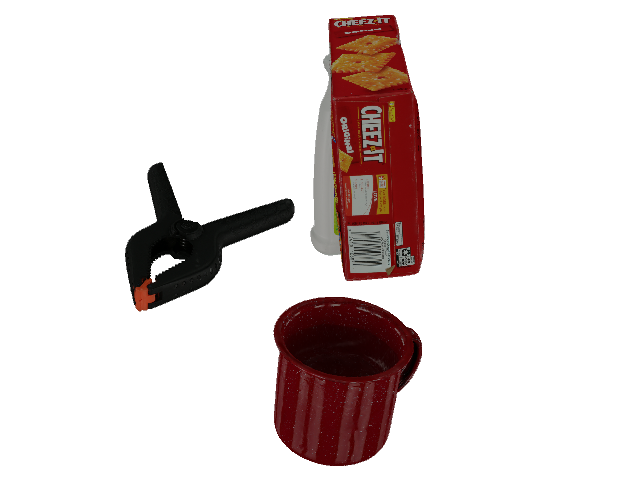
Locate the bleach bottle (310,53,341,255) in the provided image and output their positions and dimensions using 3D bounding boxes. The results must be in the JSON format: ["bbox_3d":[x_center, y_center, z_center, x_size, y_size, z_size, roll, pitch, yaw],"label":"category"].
[{"bbox_3d":[0.034,-0.113,1.167,0.102,0.251,0.068,-8,25,-10],"label":"bleach bottle"}]

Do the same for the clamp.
[{"bbox_3d":[-0.141,-0.007,1.067,0.165,0.036,0.209,20,40,17],"label":"clamp"}]

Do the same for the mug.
[{"bbox_3d":[0.021,0.094,0.731,0.117,0.081,0.093,-17,39,-34],"label":"mug"}]

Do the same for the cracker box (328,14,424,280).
[{"bbox_3d":[0.047,-0.088,0.931,0.072,0.164,0.213,-4,28,3],"label":"cracker box"}]
